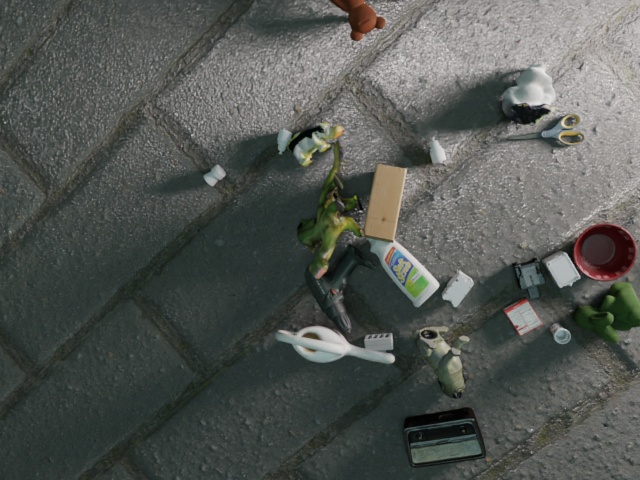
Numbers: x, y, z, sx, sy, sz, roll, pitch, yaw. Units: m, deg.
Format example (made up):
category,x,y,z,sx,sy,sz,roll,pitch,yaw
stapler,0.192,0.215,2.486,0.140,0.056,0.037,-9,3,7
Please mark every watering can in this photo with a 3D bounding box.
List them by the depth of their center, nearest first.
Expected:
category,x,y,z,sx,sy,sz,roll,pitch,yaw
watering can,0.042,0.313,1.511,0.348,0.222,0.105,11,83,8

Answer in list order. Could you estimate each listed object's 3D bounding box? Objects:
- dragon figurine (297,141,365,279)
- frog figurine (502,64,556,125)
category,x,y,z,sx,sy,sz,roll,pitch,yaw
dragon figurine,0.005,-0.075,1.500,0.239,0.121,0.420,-34,46,36
frog figurine,0.570,-0.401,1.413,0.137,0.120,0.163,-3,61,18
